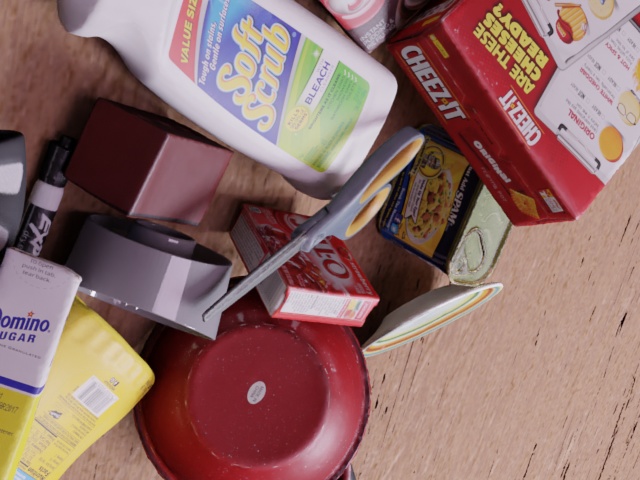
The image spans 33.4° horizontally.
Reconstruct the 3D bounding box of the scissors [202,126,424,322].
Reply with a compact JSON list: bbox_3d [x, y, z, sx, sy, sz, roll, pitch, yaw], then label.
[{"bbox_3d":[-0.004,0.001,0.671,0.201,0.016,0.096,-44,166,-24],"label":"scissors"}]

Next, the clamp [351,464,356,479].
[{"bbox_3d":[-0.013,0.156,0.845,0.120,0.039,0.171,-13,115,-38],"label":"clamp"}]

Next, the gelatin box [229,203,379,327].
[{"bbox_3d":[-0.012,0.016,0.710,0.073,0.089,0.030,10,124,-34],"label":"gelatin box"}]

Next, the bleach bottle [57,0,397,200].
[{"bbox_3d":[-0.063,-0.108,0.615,0.250,0.068,0.102,23,100,-46],"label":"bleach bottle"}]

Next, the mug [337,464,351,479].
[{"bbox_3d":[-0.023,0.162,0.775,0.093,0.081,0.117,-31,104,1],"label":"mug"}]

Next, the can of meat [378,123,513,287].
[{"bbox_3d":[0.099,-0.029,0.805,0.057,0.084,0.102,8,108,-47],"label":"can of meat"}]

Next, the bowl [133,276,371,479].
[{"bbox_3d":[-0.042,0.101,0.694,0.162,0.162,0.055,-49,180,-10],"label":"bowl"}]

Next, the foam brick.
[{"bbox_3d":[-0.097,-0.044,0.612,0.051,0.053,0.078,-64,158,8],"label":"foam brick"}]

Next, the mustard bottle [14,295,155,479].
[{"bbox_3d":[-0.190,0.124,0.634,0.191,0.058,0.096,-47,145,-13],"label":"mustard bottle"}]

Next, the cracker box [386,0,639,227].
[{"bbox_3d":[0.168,-0.139,0.744,0.213,0.072,0.164,-46,108,-26],"label":"cracker box"}]

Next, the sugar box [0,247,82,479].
[{"bbox_3d":[-0.171,0.097,0.542,0.048,0.093,0.176,23,75,-12],"label":"sugar box"}]

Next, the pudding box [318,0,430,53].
[{"bbox_3d":[0.043,-0.184,0.666,0.113,0.039,0.090,-42,140,9],"label":"pudding box"}]

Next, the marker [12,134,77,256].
[{"bbox_3d":[-0.165,-0.004,0.610,0.020,0.020,0.121,14,104,-48],"label":"marker"}]
